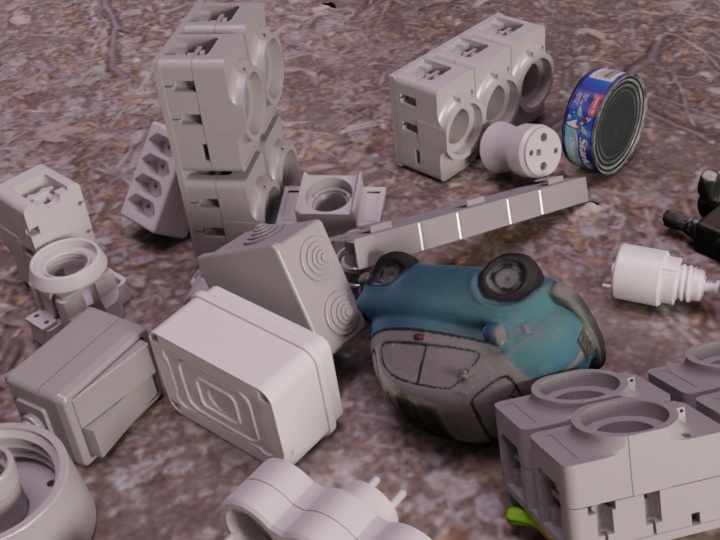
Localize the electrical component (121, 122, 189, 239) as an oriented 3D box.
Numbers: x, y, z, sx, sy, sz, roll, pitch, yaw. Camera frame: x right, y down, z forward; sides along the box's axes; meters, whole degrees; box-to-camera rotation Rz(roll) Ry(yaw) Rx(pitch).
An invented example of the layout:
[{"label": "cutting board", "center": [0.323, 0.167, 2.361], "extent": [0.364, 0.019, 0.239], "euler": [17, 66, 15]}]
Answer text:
[{"label": "electrical component", "center": [-0.146, -0.072, 0.901], "extent": [0.047, 0.083, 0.076], "euler": [27, 10, 37]}]

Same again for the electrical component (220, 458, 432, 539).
[{"label": "electrical component", "center": [-0.004, 0.143, 0.600], "extent": [0.138, 0.052, 0.074], "euler": [21, 45, 32]}]

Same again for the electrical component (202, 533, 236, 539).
[{"label": "electrical component", "center": [-0.088, 0.173, 0.580], "extent": [0.077, 0.044, 0.079], "euler": [22, 45, 33]}]

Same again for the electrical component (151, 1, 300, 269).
[{"label": "electrical component", "center": [-0.095, -0.098, 0.825], "extent": [0.060, 0.186, 0.105], "euler": [2, 38, 12]}]

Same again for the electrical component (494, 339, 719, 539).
[{"label": "electrical component", "center": [0.181, 0.090, 0.595], "extent": [0.186, 0.060, 0.105], "euler": [-11, 13, -11]}]

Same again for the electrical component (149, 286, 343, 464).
[{"label": "electrical component", "center": [-0.072, 0.067, 0.691], "extent": [0.113, 0.078, 0.057], "euler": [23, 49, 34]}]

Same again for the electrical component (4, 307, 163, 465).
[{"label": "electrical component", "center": [-0.180, 0.080, 0.705], "extent": [0.061, 0.061, 0.096], "euler": [17, 42, 28]}]

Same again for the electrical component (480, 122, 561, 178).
[{"label": "electrical component", "center": [0.134, -0.101, 0.900], "extent": [0.045, 0.045, 0.055], "euler": [-29, 25, -27]}]

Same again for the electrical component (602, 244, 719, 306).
[{"label": "electrical component", "center": [0.214, 0.006, 0.760], "extent": [0.078, 0.040, 0.040], "euler": [11, 40, 22]}]

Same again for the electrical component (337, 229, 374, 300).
[{"label": "electrical component", "center": [0.000, 0.000, 0.783], "extent": [0.043, 0.062, 0.043], "euler": [-4, 37, 3]}]

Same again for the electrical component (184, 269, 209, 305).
[{"label": "electrical component", "center": [-0.107, 0.031, 0.775], "extent": [0.048, 0.048, 0.062], "euler": [5, 45, 16]}]

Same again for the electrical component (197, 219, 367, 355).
[{"label": "electrical component", "center": [-0.052, 0.016, 0.729], "extent": [0.100, 0.099, 0.048], "euler": [-7, 22, 47]}]

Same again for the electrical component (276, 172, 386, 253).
[{"label": "electrical component", "center": [-0.020, -0.039, 0.837], "extent": [0.081, 0.063, 0.042], "euler": [2, 49, 11]}]

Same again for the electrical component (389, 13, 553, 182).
[{"label": "electrical component", "center": [0.101, -0.153, 0.950], "extent": [0.062, 0.089, 0.150], "euler": [26, 48, 36]}]

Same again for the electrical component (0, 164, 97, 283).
[{"label": "electrical component", "center": [-0.245, -0.030, 0.839], "extent": [0.056, 0.089, 0.050], "euler": [27, 48, 37]}]

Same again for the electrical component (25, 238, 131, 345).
[{"label": "electrical component", "center": [-0.214, 0.014, 0.803], "extent": [0.058, 0.057, 0.078], "euler": [25, 47, 35]}]

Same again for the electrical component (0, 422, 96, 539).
[{"label": "electrical component", "center": [-0.217, 0.137, 0.634], "extent": [0.108, 0.060, 0.108], "euler": [-5, 37, 3]}]
